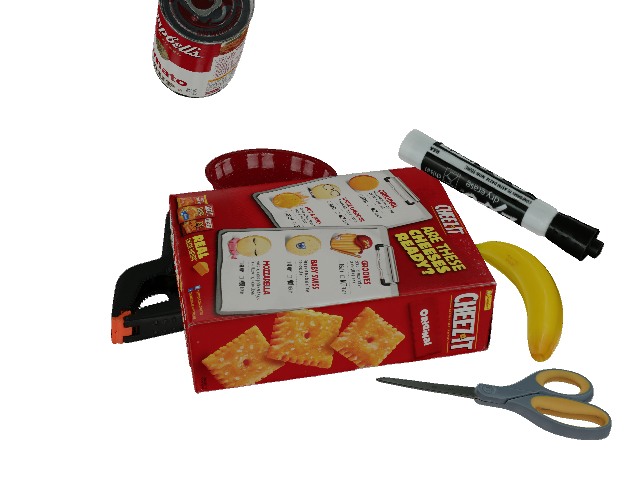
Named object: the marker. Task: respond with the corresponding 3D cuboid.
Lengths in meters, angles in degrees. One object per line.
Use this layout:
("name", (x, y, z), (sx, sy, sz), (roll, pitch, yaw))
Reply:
("marker", (0.096, -0.024, 0.572), (0.121, 0.020, 0.020), (32, 12, 21))

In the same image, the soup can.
("soup can", (-0.090, -0.157, 0.799), (0.068, 0.068, 0.102), (0, -15, -12))

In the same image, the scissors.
("scissors", (0.157, 0.128, 0.943), (0.202, 0.016, 0.096), (16, 28, 14))

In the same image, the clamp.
("clamp", (-0.135, 0.033, 1.016), (0.165, 0.036, 0.209), (26, 37, 28))

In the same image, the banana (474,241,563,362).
("banana", (0.216, 0.054, 1.130), (0.069, 0.037, 0.198), (-28, 38, 0))

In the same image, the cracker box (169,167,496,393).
("cracker box", (0.001, 0.024, 0.793), (0.213, 0.072, 0.164), (-7, 36, -9))

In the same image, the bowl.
("bowl", (-0.061, -0.058, 1.294), (0.162, 0.055, 0.162), (4, 26, -2))
